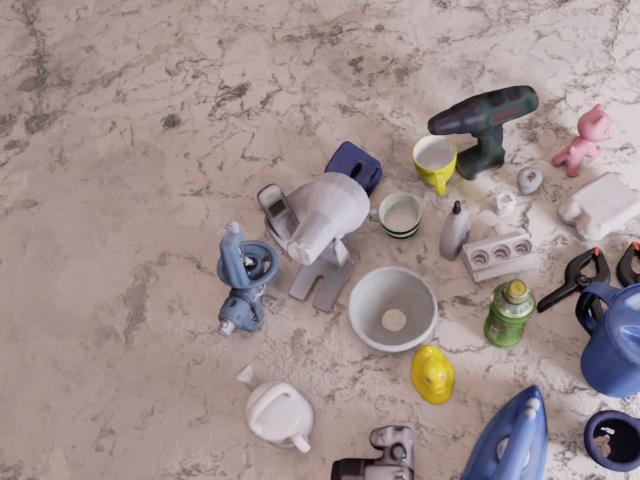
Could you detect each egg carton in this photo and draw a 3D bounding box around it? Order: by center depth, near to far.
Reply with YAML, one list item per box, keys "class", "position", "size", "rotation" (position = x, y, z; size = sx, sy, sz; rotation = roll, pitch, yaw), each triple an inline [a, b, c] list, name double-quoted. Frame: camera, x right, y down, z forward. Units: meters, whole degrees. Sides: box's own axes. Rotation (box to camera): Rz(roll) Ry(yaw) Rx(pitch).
- class: "egg carton"
  position: [0.543, -0.065, 1.106]
  size: [0.150, 0.069, 0.107]
  rotation: [-32, 62, -6]

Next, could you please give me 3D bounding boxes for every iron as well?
- class: "iron"
  position: [0.308, 0.332, 0.908]
  size: [0.118, 0.142, 0.258]
  rotation: [21, 69, 20]

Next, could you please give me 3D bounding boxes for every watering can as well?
- class: "watering can"
  position: [-0.083, 0.288, 0.974]
  size: [0.172, 0.194, 0.101]
  rotation: [21, 69, 20]

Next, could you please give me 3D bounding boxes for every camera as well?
- class: "camera"
  position: [0.088, 0.381, 0.948]
  size: [0.136, 0.101, 0.143]
  rotation: [-2, 63, 10]

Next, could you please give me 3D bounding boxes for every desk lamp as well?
- class: "desk lamp"
  position: [0.010, 0.004, 1.090]
  size: [0.117, 0.214, 0.203]
  rotation: [22, 69, 20]

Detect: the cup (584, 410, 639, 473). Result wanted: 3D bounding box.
- class: "cup"
  position: [0.471, 0.317, 0.911]
  size: [0.118, 0.095, 0.091]
  rotation: [-30, 62, -5]

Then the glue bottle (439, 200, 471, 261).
- class: "glue bottle"
  position: [0.257, -0.028, 1.083]
  size: [0.037, 0.173, 0.078]
  rotation: [29, 72, 23]

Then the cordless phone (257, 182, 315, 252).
- class: "cordless phone"
  position: [-0.049, -0.070, 1.155]
  size: [0.148, 0.185, 0.094]
  rotation: [-40, 63, -10]

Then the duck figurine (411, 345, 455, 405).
- class: "duck figurine"
  position: [0.198, 0.231, 1.012]
  size: [0.077, 0.086, 0.104]
  rotation: [-12, 62, 5]

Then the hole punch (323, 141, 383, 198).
- class: "hole punch"
  position: [0.073, -0.144, 1.223]
  size: [0.100, 0.091, 0.109]
  rotation: [24, 70, 21]

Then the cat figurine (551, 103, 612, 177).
- class: "cat figurine"
  position: [0.535, -0.208, 1.153]
  size: [0.128, 0.118, 0.067]
  rotation: [-43, 64, -12]

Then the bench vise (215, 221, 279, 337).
- class: "bench vise"
  position: [-0.143, 0.072, 1.081]
  size: [0.121, 0.220, 0.207]
  rotation: [-6, 62, 8]

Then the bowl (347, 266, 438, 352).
- class: "bowl"
  position: [0.136, 0.137, 1.077]
  size: [0.167, 0.075, 0.167]
  rotation: [-4, 63, 9]

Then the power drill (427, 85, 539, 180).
- class: "power drill"
  position: [0.320, -0.213, 1.145]
  size: [0.229, 0.209, 0.075]
  rotation: [-26, 61, -3]
